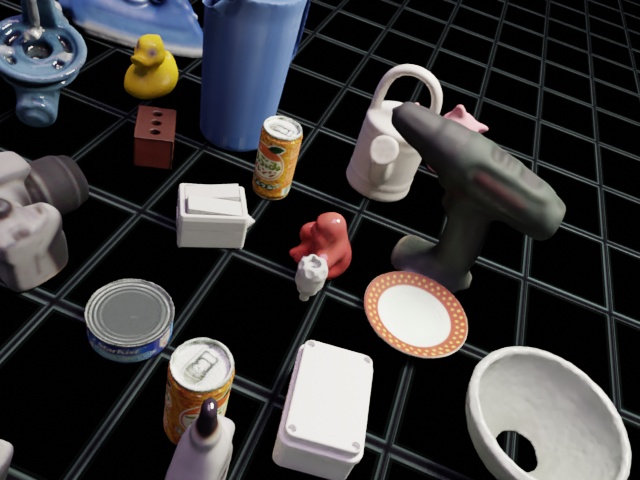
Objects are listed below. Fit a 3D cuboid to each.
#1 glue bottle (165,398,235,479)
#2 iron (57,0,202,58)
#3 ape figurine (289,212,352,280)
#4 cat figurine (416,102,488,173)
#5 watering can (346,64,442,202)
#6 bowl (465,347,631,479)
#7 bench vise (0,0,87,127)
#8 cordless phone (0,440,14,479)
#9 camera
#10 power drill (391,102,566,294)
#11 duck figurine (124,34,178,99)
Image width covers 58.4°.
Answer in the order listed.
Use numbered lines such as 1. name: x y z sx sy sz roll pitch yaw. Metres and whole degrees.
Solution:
1. glue bottle: -0.090 0.166 0.430 0.037 0.173 0.078 23 43 5
2. iron: -0.308 -0.416 0.982 0.258 0.141 0.118 15 42 -3
3. ape figurine: 0.006 0.002 0.694 0.076 0.092 0.078 13 43 -5
4. cat figurine: 0.198 -0.178 0.928 0.127 0.118 0.067 29 44 12
5. watering can: 0.110 -0.152 0.815 0.101 0.194 0.172 9 43 -10
6. bowl: 0.215 0.196 0.579 0.167 0.075 0.167 10 43 -9
7. bench vise: -0.388 -0.292 0.768 0.122 0.220 0.207 -13 51 -29
8. cordless phone: -0.297 0.136 0.381 0.148 0.185 0.094 5 44 -14
9. camera: -0.316 -0.041 0.621 0.143 0.101 0.137 36 45 19
10. power drill: 0.165 -0.039 0.705 0.229 0.208 0.076 25 43 8
11. duck figurine: -0.263 -0.281 0.899 0.077 0.086 0.105 24 43 6
